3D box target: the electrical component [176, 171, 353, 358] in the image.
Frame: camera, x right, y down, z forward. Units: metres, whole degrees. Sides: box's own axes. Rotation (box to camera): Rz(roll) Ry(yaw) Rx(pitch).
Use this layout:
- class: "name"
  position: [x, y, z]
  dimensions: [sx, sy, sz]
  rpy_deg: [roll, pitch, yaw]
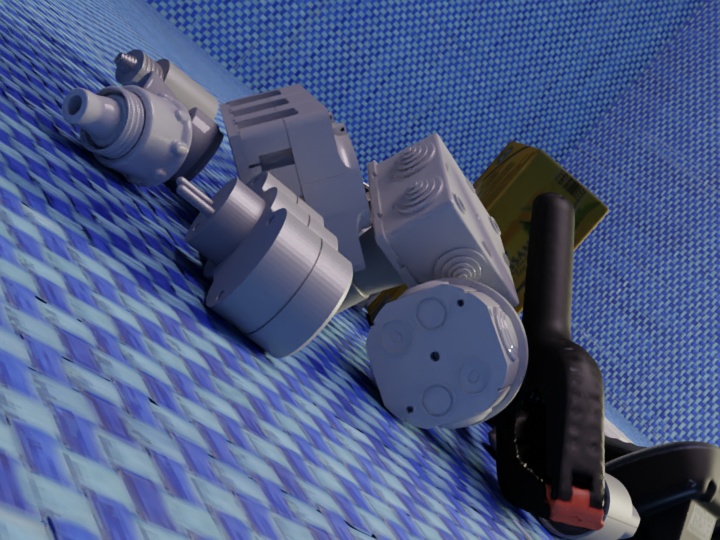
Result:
- class: "electrical component"
  position: [-0.053, -0.016, 0.485]
  dimensions: [0.074, 0.052, 0.138]
  rpy_deg: [40, 6, -18]

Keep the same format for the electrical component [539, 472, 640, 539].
- class: "electrical component"
  position: [0.135, 0.138, 0.629]
  dimensions: [0.043, 0.043, 0.081]
  rpy_deg: [45, 6, 32]

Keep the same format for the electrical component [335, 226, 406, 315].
- class: "electrical component"
  position: [0.000, 0.000, 0.658]
  dimensions: [0.044, 0.065, 0.044]
  rpy_deg: [55, 16, -24]

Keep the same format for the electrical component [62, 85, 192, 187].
- class: "electrical component"
  position: [-0.117, -0.070, 0.525]
  dimensions: [0.048, 0.048, 0.062]
  rpy_deg: [45, 13, 33]

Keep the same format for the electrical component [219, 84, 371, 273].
- class: "electrical component"
  position: [-0.039, -0.054, 0.632]
  dimensions: [0.150, 0.062, 0.089]
  rpy_deg: [-122, -163, -72]

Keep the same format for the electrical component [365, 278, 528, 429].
- class: "electrical component"
  position: [0.045, 0.044, 0.561]
  dimensions: [0.080, 0.080, 0.051]
  rpy_deg: [43, 10, 14]

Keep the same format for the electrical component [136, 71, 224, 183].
- class: "electrical component"
  position: [-0.114, -0.082, 0.629]
  dimensions: [0.055, 0.045, 0.045]
  rpy_deg: [40, 5, -22]

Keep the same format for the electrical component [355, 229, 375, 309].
- class: "electrical component"
  position: [-0.026, -0.026, 0.780]
  dimensions: [0.100, 0.048, 0.099]
  rpy_deg: [38, 7, -36]

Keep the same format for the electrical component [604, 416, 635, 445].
- class: "electrical component"
  position: [0.182, 0.141, 0.882]
  dimensions: [0.059, 0.053, 0.095]
  rpy_deg: [44, 6, 27]

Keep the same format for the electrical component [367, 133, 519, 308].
- class: "electrical component"
  position: [0.049, -0.021, 0.627]
  dimensions: [0.099, 0.048, 0.099]
  rpy_deg: [53, 17, -30]

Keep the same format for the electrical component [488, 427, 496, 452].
- class: "electrical component"
  position: [0.116, 0.102, 0.685]
  dimensions: [0.048, 0.062, 0.048]
  rpy_deg: [41, 6, -5]

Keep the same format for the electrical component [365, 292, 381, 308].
- class: "electrical component"
  position: [0.020, -0.012, 0.851]
  dimensions: [0.083, 0.075, 0.047]
  rpy_deg: [43, 6, 21]

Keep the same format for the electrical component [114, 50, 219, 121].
- class: "electrical component"
  position: [-0.150, -0.135, 0.808]
  dimensions: [0.081, 0.043, 0.043]
  rpy_deg: [37, 7, -37]
